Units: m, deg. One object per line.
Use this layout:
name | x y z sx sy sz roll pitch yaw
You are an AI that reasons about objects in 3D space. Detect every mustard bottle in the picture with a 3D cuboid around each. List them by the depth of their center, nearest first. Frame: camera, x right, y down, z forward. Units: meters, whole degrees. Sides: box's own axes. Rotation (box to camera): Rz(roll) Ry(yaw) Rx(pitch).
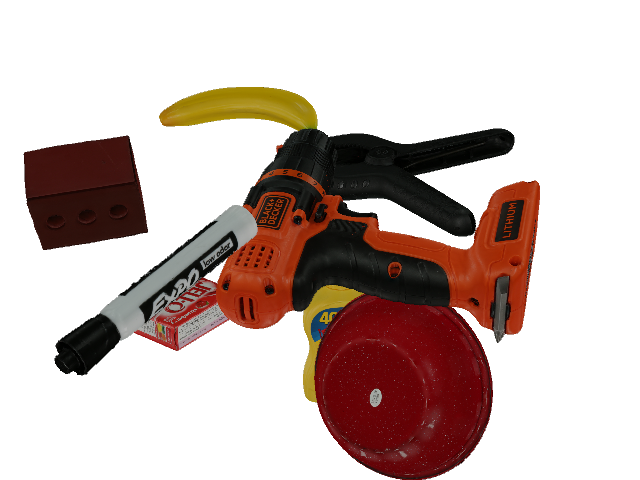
mustard bottle | 0.026 0.115 1.382 0.096 0.192 0.058 -1 19 -4

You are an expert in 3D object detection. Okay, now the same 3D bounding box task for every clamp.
clamp | 0.064 -0.067 0.949 0.210 0.036 0.164 11 35 25

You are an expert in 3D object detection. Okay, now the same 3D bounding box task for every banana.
banana | -0.085 -0.149 1.223 0.198 0.037 0.069 8 42 16

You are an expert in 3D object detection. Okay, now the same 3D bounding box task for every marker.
marker | -0.074 0.022 0.491 0.020 0.020 0.120 0 32 46

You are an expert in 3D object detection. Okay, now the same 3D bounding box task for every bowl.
bowl | 0.054 0.121 0.863 0.162 0.162 0.055 0 4 28

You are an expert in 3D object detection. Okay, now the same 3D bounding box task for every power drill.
power drill | 0.042 -0.008 0.680 0.188 0.057 0.184 4 41 13

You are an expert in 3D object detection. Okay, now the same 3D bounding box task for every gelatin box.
gelatin box | -0.133 0.064 1.013 0.073 0.030 0.089 18 32 33

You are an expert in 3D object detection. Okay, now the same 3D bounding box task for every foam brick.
foam brick | -0.167 -0.034 0.758 0.078 0.051 0.053 -10 -41 -6
